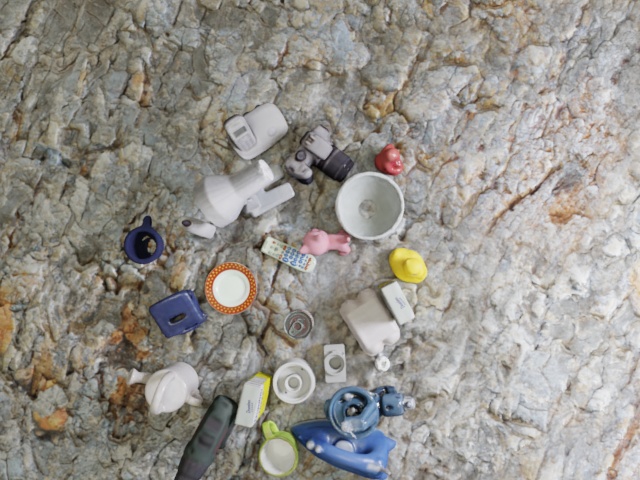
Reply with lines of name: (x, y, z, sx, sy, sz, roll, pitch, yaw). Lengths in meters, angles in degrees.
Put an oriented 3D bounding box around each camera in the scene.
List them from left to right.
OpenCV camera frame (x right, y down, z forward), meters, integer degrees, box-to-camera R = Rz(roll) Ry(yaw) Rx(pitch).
camera: (0.004, -0.193, 1.403, 0.137, 0.101, 0.143, 37, 88, 3)

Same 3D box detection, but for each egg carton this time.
egg carton: (0.123, 0.199, 1.392, 0.107, 0.069, 0.150, -33, 86, -1)

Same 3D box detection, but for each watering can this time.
watering can: (-0.360, 0.347, 1.328, 0.173, 0.194, 0.101, 0, 86, 1)

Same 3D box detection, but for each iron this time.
iron: (0.047, 0.492, 1.339, 0.258, 0.141, 0.119, 15, 87, 2)

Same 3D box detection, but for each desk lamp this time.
desk lamp: (-0.177, -0.118, 1.344, 0.203, 0.213, 0.118, -29, 86, -1)

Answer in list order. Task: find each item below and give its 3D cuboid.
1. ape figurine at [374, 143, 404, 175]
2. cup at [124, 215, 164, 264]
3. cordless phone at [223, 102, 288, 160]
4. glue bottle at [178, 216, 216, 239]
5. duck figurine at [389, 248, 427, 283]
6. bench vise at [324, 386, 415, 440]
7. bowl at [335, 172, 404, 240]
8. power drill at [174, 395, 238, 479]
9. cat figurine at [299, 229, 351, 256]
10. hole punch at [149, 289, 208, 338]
ape figurine: (0.173, -0.201, 1.405, 0.076, 0.092, 0.078, 1, 86, 1)
cup: (-0.418, 0.002, 1.400, 0.091, 0.095, 0.118, 6, 86, 2)
cordless phone: (-0.158, -0.274, 1.368, 0.147, 0.185, 0.094, -38, 86, -1)
glue bottle: (-0.302, -0.034, 1.361, 0.078, 0.173, 0.037, 19, 87, 2)
duck figurine: (0.217, 0.061, 1.391, 0.104, 0.086, 0.077, 40, 88, 3)
bench vise: (0.109, 0.382, 1.306, 0.207, 0.219, 0.121, -26, 86, -1)
bowl: (0.120, -0.081, 1.407, 0.167, 0.075, 0.167, 0, 86, 1)
power drill: (-0.253, 0.459, 1.312, 0.075, 0.208, 0.230, 26, 87, 3)
cat figurine: (0.013, 0.005, 1.382, 0.127, 0.118, 0.067, -4, 86, 1)
hole punch: (-0.343, 0.180, 1.390, 0.108, 0.091, 0.101, -26, 86, -1)
